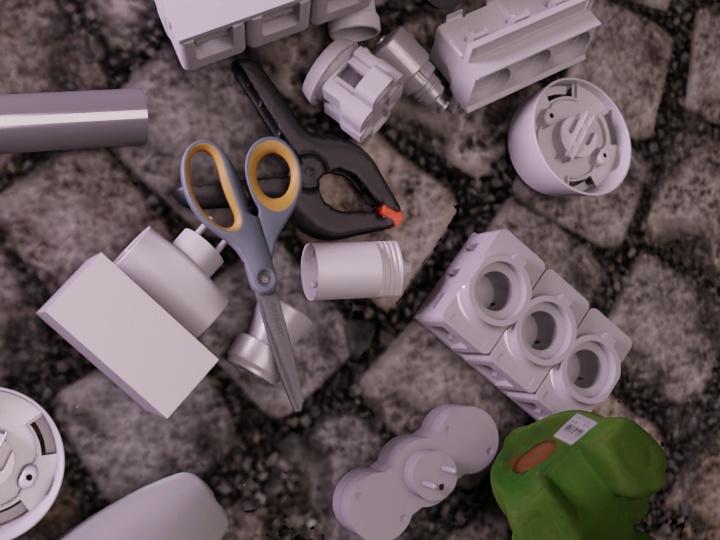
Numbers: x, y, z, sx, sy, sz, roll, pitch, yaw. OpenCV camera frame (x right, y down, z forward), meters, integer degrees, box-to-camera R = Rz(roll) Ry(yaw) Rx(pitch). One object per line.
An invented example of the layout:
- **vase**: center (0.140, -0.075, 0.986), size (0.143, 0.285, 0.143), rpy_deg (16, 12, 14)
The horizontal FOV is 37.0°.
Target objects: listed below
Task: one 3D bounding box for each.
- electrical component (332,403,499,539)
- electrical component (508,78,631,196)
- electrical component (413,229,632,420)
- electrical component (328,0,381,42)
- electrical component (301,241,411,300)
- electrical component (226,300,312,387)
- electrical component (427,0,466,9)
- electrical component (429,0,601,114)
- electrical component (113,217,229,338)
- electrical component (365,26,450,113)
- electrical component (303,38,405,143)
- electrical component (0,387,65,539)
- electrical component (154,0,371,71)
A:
- **electrical component**: center (0.049, 0.153, 0.814), size (0.138, 0.074, 0.052), rpy_deg (-34, 99, -19)
- **electrical component**: center (0.172, -0.106, 0.881), size (0.099, 0.064, 0.099), rpy_deg (1, 87, -21)
- **electrical component**: center (0.133, 0.048, 0.858), size (0.150, 0.062, 0.089), rpy_deg (40, 74, -15)
- **electrical component**: center (-0.006, -0.204, 0.831), size (0.040, 0.040, 0.046), rpy_deg (-4, 83, -21)
- **electrical component**: center (0.000, 0.000, 0.820), size (0.081, 0.043, 0.043), rpy_deg (-2, 88, -21)
- **electrical component**: center (-0.067, 0.052, 0.790), size (0.045, 0.045, 0.055), rpy_deg (33, 77, -16)
- **electrical component**: center (0.088, -0.254, 0.850), size (0.043, 0.077, 0.079), rpy_deg (25, 78, -18)
- **electrical component**: center (0.122, -0.183, 0.862), size (0.121, 0.078, 0.063), rpy_deg (-26, 67, -20)
- **electrical component**: center (-0.125, -0.003, 0.771), size (0.077, 0.044, 0.079), rpy_deg (44, 73, -13)
- **electrical component**: center (0.040, -0.155, 0.845), size (0.078, 0.040, 0.040), rpy_deg (44, 73, -13)
- **electrical component**: center (-0.006, -0.138, 0.812), size (0.057, 0.078, 0.058), rpy_deg (38, 79, 8)
- **electrical component**: center (-0.246, 0.126, 0.707), size (0.099, 0.064, 0.099), rpy_deg (1, 87, -21)
- **electrical component**: center (-0.074, -0.215, 0.775), size (0.150, 0.061, 0.089), rpy_deg (-22, 81, -9)
